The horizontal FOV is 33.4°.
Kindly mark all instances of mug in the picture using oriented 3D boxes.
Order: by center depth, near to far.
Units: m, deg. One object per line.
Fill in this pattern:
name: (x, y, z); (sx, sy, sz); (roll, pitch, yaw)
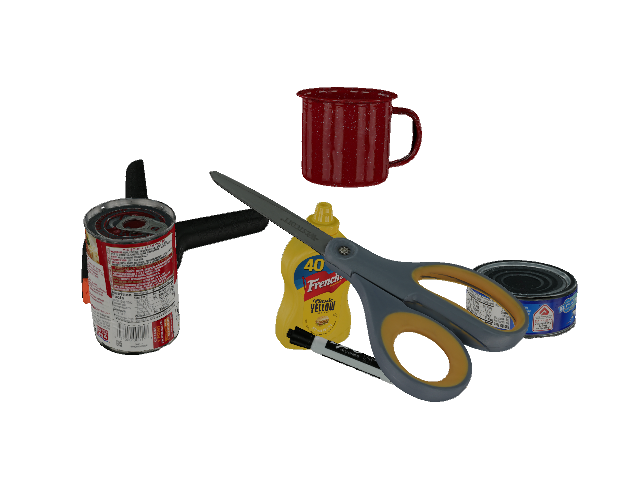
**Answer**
mug: (0.036, -0.096, 0.991); (0.117, 0.081, 0.093); (0, 15, -2)

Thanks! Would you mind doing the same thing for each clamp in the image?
clamp: (-0.171, -0.009, 1.036); (0.165, 0.036, 0.209); (25, 40, 23)

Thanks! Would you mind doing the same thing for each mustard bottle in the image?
mustard bottle: (-0.003, 0.042, 1.340); (0.096, 0.192, 0.058); (-5, 27, -21)

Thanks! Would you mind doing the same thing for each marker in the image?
marker: (0.022, 0.116, 1.091); (0.121, 0.020, 0.020); (22, 2, 6)

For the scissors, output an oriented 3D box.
scissors: (0.012, 0.025, 0.582); (0.202, 0.096, 0.016); (20, -40, 10)

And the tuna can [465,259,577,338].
tuna can: (0.156, 0.044, 0.831); (0.086, 0.034, 0.086); (0, 19, 0)

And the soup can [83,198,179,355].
soup can: (-0.142, 0.028, 0.814); (0.068, 0.102, 0.068); (1, 29, -1)
